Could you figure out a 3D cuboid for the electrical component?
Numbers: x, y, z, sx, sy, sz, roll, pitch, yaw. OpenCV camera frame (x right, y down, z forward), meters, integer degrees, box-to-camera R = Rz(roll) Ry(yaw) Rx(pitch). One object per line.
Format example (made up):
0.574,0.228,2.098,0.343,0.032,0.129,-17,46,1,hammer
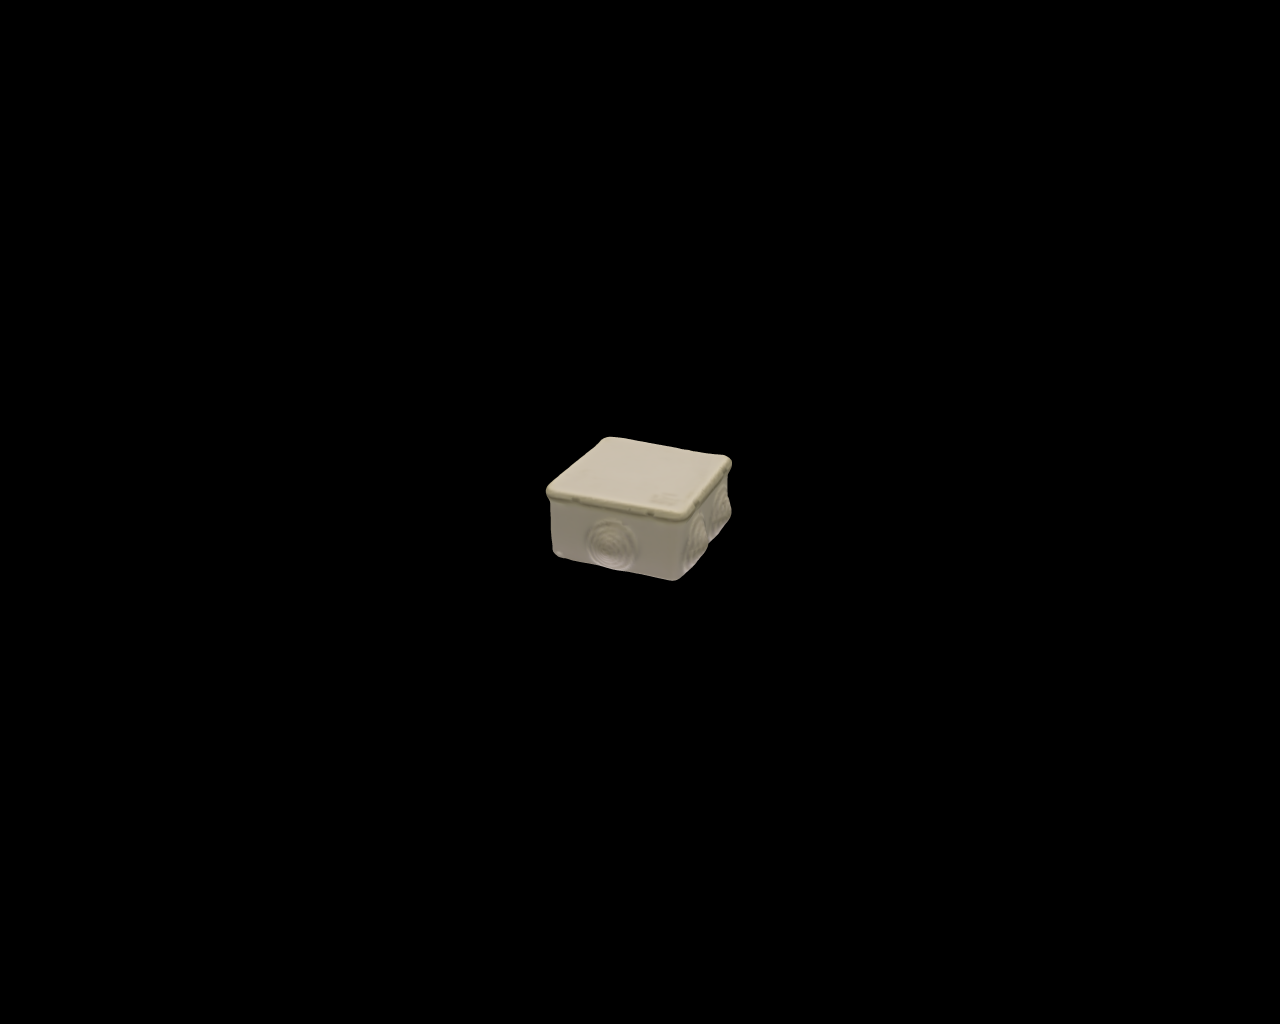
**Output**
0.001,-0.003,0.650,0.100,0.048,0.100,11,29,21,electrical component
